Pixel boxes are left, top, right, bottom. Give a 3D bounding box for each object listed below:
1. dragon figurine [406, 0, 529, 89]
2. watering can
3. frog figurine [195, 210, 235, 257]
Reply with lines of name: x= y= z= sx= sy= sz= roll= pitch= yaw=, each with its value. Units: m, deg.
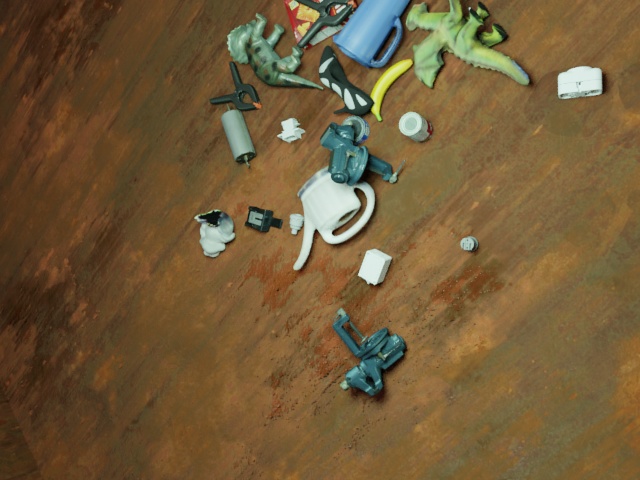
dragon figurine: x=0.367 y=-0.517 z=1.412 sx=0.238 sy=0.123 sz=0.416 roll=-40 pitch=66 yaw=40
watering can: x=0.005 y=-0.078 z=1.556 sx=0.344 sy=0.104 sz=0.227 roll=-38 pitch=69 yaw=19
frog figurine: x=-0.353 y=-0.018 z=1.770 sx=0.137 sy=0.125 sz=0.156 roll=7 pitch=127 yaw=21
